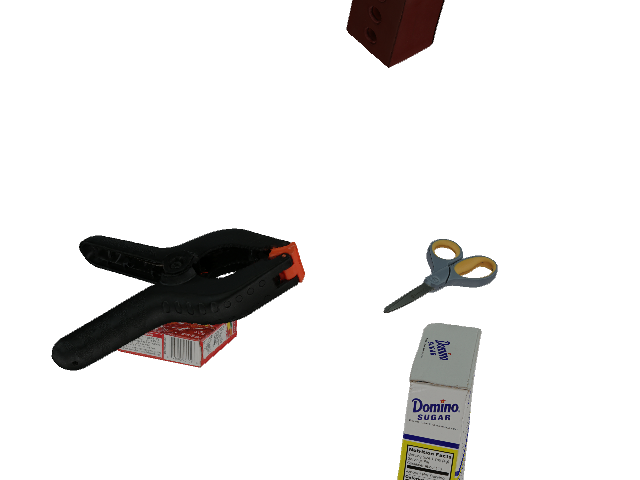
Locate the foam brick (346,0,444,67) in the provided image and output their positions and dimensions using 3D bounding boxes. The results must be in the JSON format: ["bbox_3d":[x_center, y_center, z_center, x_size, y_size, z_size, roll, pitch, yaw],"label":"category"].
[{"bbox_3d":[0.060,-0.183,0.820,0.051,0.053,0.078,-34,-24,-27],"label":"foam brick"}]

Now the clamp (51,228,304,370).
[{"bbox_3d":[-0.099,0.036,0.714,0.172,0.120,0.039,-6,-43,17],"label":"clamp"}]

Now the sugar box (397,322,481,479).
[{"bbox_3d":[0.077,0.154,0.737,0.048,0.176,0.093,6,21,11],"label":"sugar box"}]

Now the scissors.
[{"bbox_3d":[0.125,0.038,1.260,0.201,0.016,0.096,-11,40,-36],"label":"scissors"}]

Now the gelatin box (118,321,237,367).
[{"bbox_3d":[-0.130,0.081,0.966,0.089,0.030,0.073,9,20,20],"label":"gelatin box"}]
